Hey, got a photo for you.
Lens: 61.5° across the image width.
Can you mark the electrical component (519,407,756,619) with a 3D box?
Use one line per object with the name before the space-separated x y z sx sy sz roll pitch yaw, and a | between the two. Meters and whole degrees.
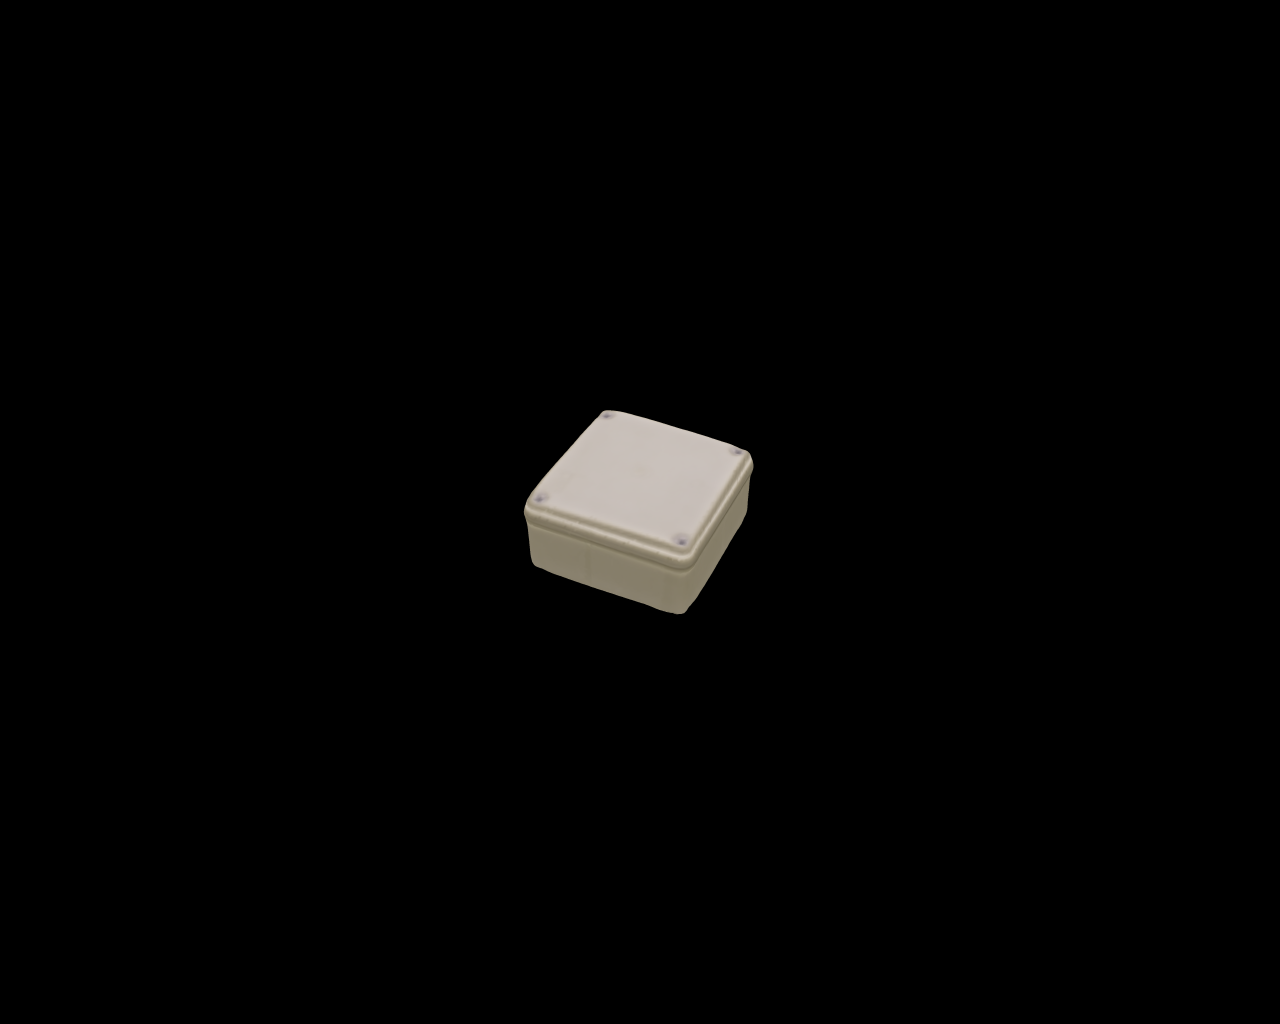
electrical component | 0.001 -0.003 0.650 0.109 0.056 0.109 18 44 19
